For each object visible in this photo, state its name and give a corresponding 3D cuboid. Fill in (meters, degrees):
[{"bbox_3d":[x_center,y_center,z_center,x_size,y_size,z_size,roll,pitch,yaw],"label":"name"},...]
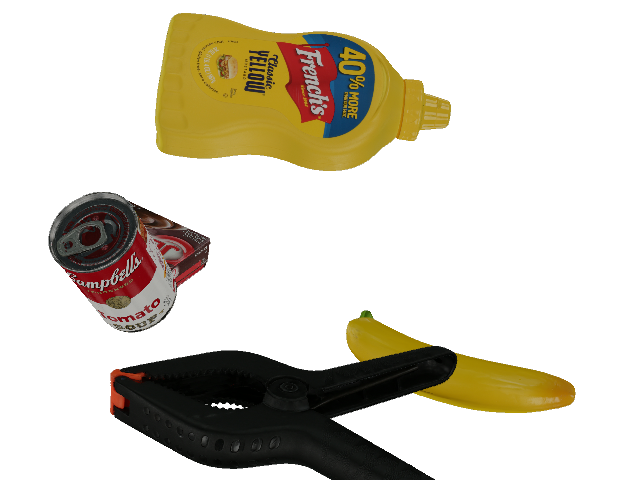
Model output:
[{"bbox_3d":[-0.175,0.008,1.011,0.114,0.039,0.089,22,30,18],"label":"pudding box"},{"bbox_3d":[-0.156,0.019,0.814,0.068,0.068,0.102,0,-31,13],"label":"soup can"},{"bbox_3d":[0.087,0.089,0.787,0.198,0.037,0.069,20,37,38],"label":"banana"},{"bbox_3d":[-0.013,0.094,0.612,0.210,0.036,0.164,9,24,7],"label":"clamp"},{"bbox_3d":[-0.009,-0.094,0.707,0.191,0.096,0.058,6,-27,-4],"label":"mustard bottle"}]
